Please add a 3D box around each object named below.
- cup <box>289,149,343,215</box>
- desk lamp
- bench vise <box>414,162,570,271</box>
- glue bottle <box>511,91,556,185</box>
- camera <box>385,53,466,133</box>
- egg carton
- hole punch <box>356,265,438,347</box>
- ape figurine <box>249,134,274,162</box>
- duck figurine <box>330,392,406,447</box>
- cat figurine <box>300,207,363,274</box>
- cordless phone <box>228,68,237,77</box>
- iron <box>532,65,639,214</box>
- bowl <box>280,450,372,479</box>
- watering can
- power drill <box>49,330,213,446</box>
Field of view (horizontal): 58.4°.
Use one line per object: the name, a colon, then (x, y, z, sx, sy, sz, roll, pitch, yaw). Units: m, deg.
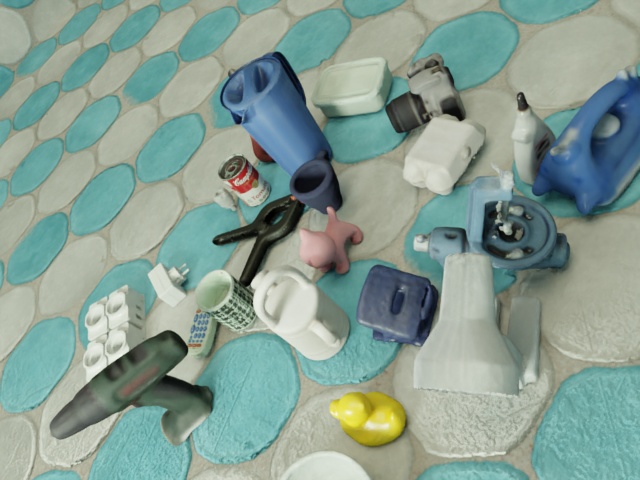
cup: (0.006, -0.103, 1.088, 0.091, 0.095, 0.118, 2, 60, 33)
desk lamp: (0.201, 0.122, 0.723, 0.117, 0.214, 0.203, -4, 57, 30)
bench vise: (0.225, -0.009, 0.797, 0.207, 0.220, 0.121, -22, 50, 18)
glue bottle: (0.322, -0.162, 0.877, 0.037, 0.174, 0.078, 26, 75, 41)
camera: (0.189, -0.276, 1.091, 0.136, 0.101, 0.143, -25, 49, 15)
egg carton: (0.219, -0.151, 1.006, 0.107, 0.070, 0.150, 24, 73, 41)
hole punch: (0.120, 0.098, 0.877, 0.100, 0.091, 0.109, 2, 60, 33)
ape figurine: (-0.122, -0.220, 1.252, 0.076, 0.092, 0.077, -29, 48, 11)
duck figurine: (0.063, 0.245, 0.811, 0.104, 0.086, 0.077, -5, 56, 29)
cat figurine: (0.009, 0.004, 0.994, 0.067, 0.118, 0.128, 5, 62, 34)
cordless phone: (-0.150, -0.331, 1.284, 0.094, 0.186, 0.147, -41, 47, 1)
iron: (0.418, -0.171, 0.845, 0.118, 0.142, 0.258, 31, 78, 42)
bowl: (0.016, 0.372, 0.759, 0.167, 0.075, 0.167, -16, 52, 22)
watering can: (-0.044, 0.106, 0.902, 0.172, 0.195, 0.101, 7, 63, 35)
power drill: (-0.283, 0.260, 0.933, 0.230, 0.209, 0.075, -47, 47, -5)
